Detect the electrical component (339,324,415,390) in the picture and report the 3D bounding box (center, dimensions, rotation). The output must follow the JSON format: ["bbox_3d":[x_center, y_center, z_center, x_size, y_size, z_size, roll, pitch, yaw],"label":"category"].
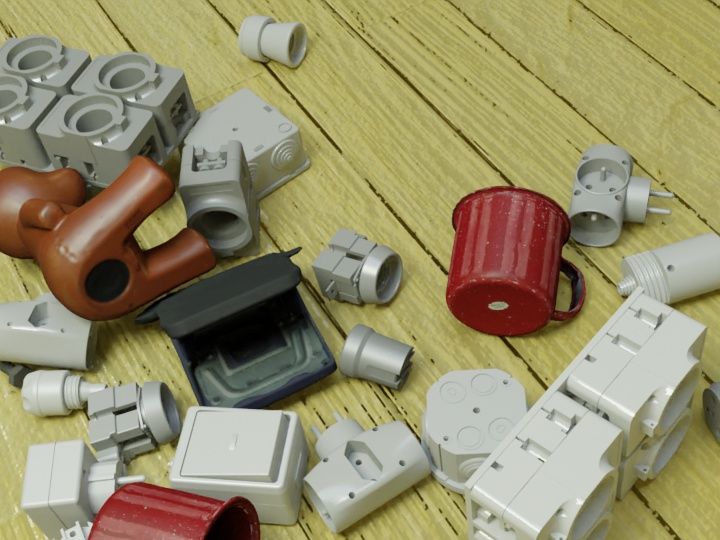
[{"bbox_3d":[0.013,0.066,0.799,0.046,0.040,0.040,18,55,16],"label":"electrical component"}]

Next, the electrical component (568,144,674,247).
[{"bbox_3d":[0.213,-0.059,0.870,0.079,0.044,0.077,9,52,15],"label":"electrical component"}]

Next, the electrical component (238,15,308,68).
[{"bbox_3d":[-0.086,-0.226,1.059,0.055,0.045,0.045,15,53,21],"label":"electrical component"}]

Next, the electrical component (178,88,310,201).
[{"bbox_3d":[-0.107,-0.109,0.959,0.100,0.048,0.100,-35,54,-21],"label":"electrical component"}]

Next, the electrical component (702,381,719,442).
[{"bbox_3d":[0.268,0.093,0.732,0.055,0.045,0.045,-15,49,-4],"label":"electrical component"}]

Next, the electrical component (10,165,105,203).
[{"bbox_3d":[-0.250,-0.096,0.970,0.100,0.048,0.099,13,53,19],"label":"electrical component"}]

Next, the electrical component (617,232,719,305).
[{"bbox_3d":[0.234,0.003,0.815,0.081,0.043,0.043,-16,49,-5],"label":"electrical component"}]

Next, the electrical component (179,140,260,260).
[{"bbox_3d":[-0.114,-0.053,0.886,0.050,0.089,0.055,-6,49,4],"label":"electrical component"}]

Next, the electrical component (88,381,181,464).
[{"bbox_3d":[-0.164,0.109,0.785,0.055,0.048,0.066,-18,49,3],"label":"electrical component"}]

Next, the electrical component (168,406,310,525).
[{"bbox_3d":[-0.089,0.132,0.742,0.096,0.061,0.061,2,50,10],"label":"electrical component"}]

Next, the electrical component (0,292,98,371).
[{"bbox_3d":[-0.247,0.044,0.850,0.077,0.043,0.079,7,29,-4],"label":"electrical component"}]

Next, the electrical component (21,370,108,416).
[{"bbox_3d":[-0.222,0.093,0.814,0.061,0.035,0.035,-2,49,3],"label":"electrical component"}]

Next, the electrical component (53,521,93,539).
[{"bbox_3d":[-0.181,0.193,0.714,0.040,0.046,0.040,-4,49,5],"label":"electrical component"}]

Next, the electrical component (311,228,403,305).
[{"bbox_3d":[0.000,0.000,0.853,0.055,0.048,0.066,16,54,31],"label":"electrical component"}]

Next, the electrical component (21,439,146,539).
[{"bbox_3d":[-0.181,0.151,0.735,0.077,0.065,0.047,-7,53,3],"label":"electrical component"}]

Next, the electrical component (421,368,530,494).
[{"bbox_3d":[0.081,0.110,0.741,0.080,0.051,0.080,-4,49,5],"label":"electrical component"}]

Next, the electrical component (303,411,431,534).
[{"bbox_3d":[-0.005,0.130,0.743,0.077,0.043,0.079,-30,52,-16],"label":"electrical component"}]

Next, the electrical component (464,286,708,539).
[{"bbox_3d":[0.150,0.115,0.691,0.060,0.105,0.186,31,61,30],"label":"electrical component"}]

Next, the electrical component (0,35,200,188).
[{"bbox_3d":[-0.250,-0.139,0.933,0.186,0.060,0.105,14,54,19],"label":"electrical component"}]
